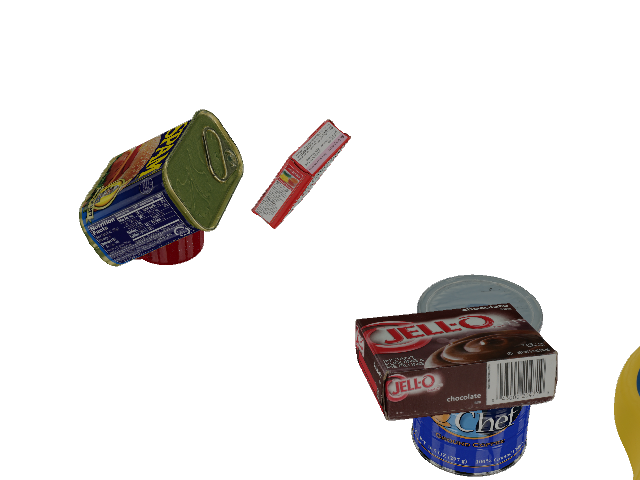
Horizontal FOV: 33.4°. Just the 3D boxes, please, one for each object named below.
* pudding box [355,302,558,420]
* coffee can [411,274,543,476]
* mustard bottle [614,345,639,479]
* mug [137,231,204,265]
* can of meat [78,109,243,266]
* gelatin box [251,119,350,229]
[{"bbox_3d":[0.085,0.076,0.694,0.113,0.039,0.090,-4,18,-9],"label":"pudding box"},{"bbox_3d":[0.131,0.115,0.912,0.103,0.140,0.103,-1,33,0],"label":"coffee can"},{"bbox_3d":[0.196,0.096,0.530,0.096,0.058,0.191,4,39,10],"label":"mustard bottle"},{"bbox_3d":[-0.179,-0.020,1.195,0.093,0.081,0.117,18,38,22],"label":"mug"},{"bbox_3d":[-0.111,-0.036,0.741,0.084,0.057,0.102,-22,26,26],"label":"can of meat"},{"bbox_3d":[-0.018,-0.061,0.958,0.073,0.030,0.089,-51,0,39],"label":"gelatin box"}]
